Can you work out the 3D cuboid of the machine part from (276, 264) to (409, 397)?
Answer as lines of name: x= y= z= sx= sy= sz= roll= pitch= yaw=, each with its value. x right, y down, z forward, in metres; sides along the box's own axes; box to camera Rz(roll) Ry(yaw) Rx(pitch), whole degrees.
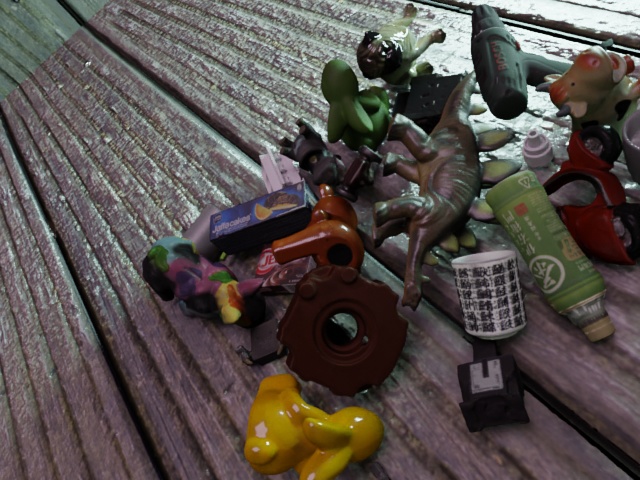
machine part: x=0.031 y=0.121 z=0.724 sx=0.179 sy=0.179 sz=0.056 roll=-47 pitch=5 yaw=-6

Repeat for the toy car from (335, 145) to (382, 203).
toy car: x=0.067 y=-0.109 z=0.896 sx=0.089 sy=0.053 sz=0.202 roll=-55 pitch=4 yaw=8

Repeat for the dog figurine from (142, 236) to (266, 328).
dog figurine: x=-0.189 y=0.076 z=0.911 sx=0.219 sy=0.191 sz=0.108 roll=4 pitch=53 yaw=52

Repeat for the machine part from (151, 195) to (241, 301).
machine part: x=-0.238 y=0.015 z=1.049 sx=0.079 sy=0.079 sz=0.243 roll=26 pitch=73 yaw=42

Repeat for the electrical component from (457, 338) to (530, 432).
electrical component: x=0.209 y=0.173 z=0.662 sx=0.075 sy=0.047 sz=0.119 roll=-19 pitch=20 yaw=17

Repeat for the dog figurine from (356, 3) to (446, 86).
dog figurine: x=0.119 y=-0.327 z=0.995 sx=0.121 sy=0.172 sz=0.190 roll=40 pitch=57 yaw=18

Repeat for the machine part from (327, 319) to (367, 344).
machine part: x=0.011 y=0.142 z=0.806 sx=0.039 sy=0.084 sz=0.139 roll=-29 pitch=48 yaw=-33

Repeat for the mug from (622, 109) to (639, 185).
mug: x=0.444 y=-0.105 z=0.681 sx=0.081 sy=0.107 sz=0.110 roll=-48 pitch=50 yaw=-6

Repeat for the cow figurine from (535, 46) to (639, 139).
cow figurine: x=0.370 y=-0.185 z=0.725 sx=0.127 sy=0.194 sz=0.085 roll=-29 pitch=56 yaw=13

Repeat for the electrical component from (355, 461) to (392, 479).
electrical component: x=0.077 y=0.325 z=0.658 sx=0.063 sy=0.021 sz=0.094 roll=-41 pitch=45 yaw=-1

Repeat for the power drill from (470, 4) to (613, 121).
power drill: x=0.339 y=-0.281 z=0.833 sx=0.207 sy=0.086 sz=0.232 roll=11 pitch=58 yaw=-2

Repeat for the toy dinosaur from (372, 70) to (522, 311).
toy dinosaur: x=0.194 y=-0.113 z=0.816 sx=0.199 sy=0.105 sz=0.471 roll=12 pitch=67 yaw=6

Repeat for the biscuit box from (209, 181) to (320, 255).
biscuit box: x=-0.101 y=-0.036 z=0.958 sx=0.203 sy=0.062 sz=0.059 roll=-18 pitch=54 yaw=20

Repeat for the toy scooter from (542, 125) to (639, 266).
toy scooter: x=0.340 y=-0.046 z=0.701 sx=0.135 sy=0.075 sz=0.184 roll=-23 pitch=79 yaw=44

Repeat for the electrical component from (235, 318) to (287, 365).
electrical component: x=-0.084 y=0.164 z=0.863 sx=0.102 sy=0.045 sz=0.078 roll=-21 pitch=51 yaw=19

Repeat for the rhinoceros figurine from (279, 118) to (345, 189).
rhinoceros figurine: x=-0.015 y=-0.158 z=1.010 sx=0.073 sy=0.112 sz=0.190 roll=-45 pitch=28 yaw=12

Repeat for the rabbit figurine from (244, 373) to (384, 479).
rabbit figurine: x=-0.003 y=0.243 z=0.687 sx=0.173 sy=0.162 sz=0.121 roll=2 pitch=85 yaw=2

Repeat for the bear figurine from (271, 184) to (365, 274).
bear figurine: x=0.002 y=-0.004 z=0.840 sx=0.132 sy=0.120 sz=0.196 roll=-30 pitch=22 yaw=5

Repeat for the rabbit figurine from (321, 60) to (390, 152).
rabbit figurine: x=0.048 y=-0.242 z=0.989 sx=0.121 sy=0.170 sz=0.159 roll=-13 pitch=51 yaw=25

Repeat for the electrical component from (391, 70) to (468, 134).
electrical component: x=0.200 y=-0.242 z=0.971 sx=0.134 sy=0.058 sz=0.115 roll=-2 pitch=55 yaw=31
